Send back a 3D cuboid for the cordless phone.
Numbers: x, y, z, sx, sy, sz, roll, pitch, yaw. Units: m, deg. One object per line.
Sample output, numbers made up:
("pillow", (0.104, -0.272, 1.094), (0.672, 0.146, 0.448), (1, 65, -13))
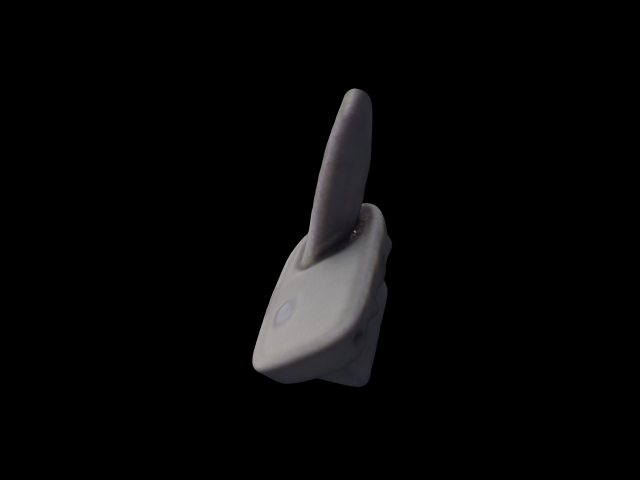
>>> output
("cordless phone", (0.004, 0.001, 0.400), (0.094, 0.185, 0.147), (6, 43, 7))
